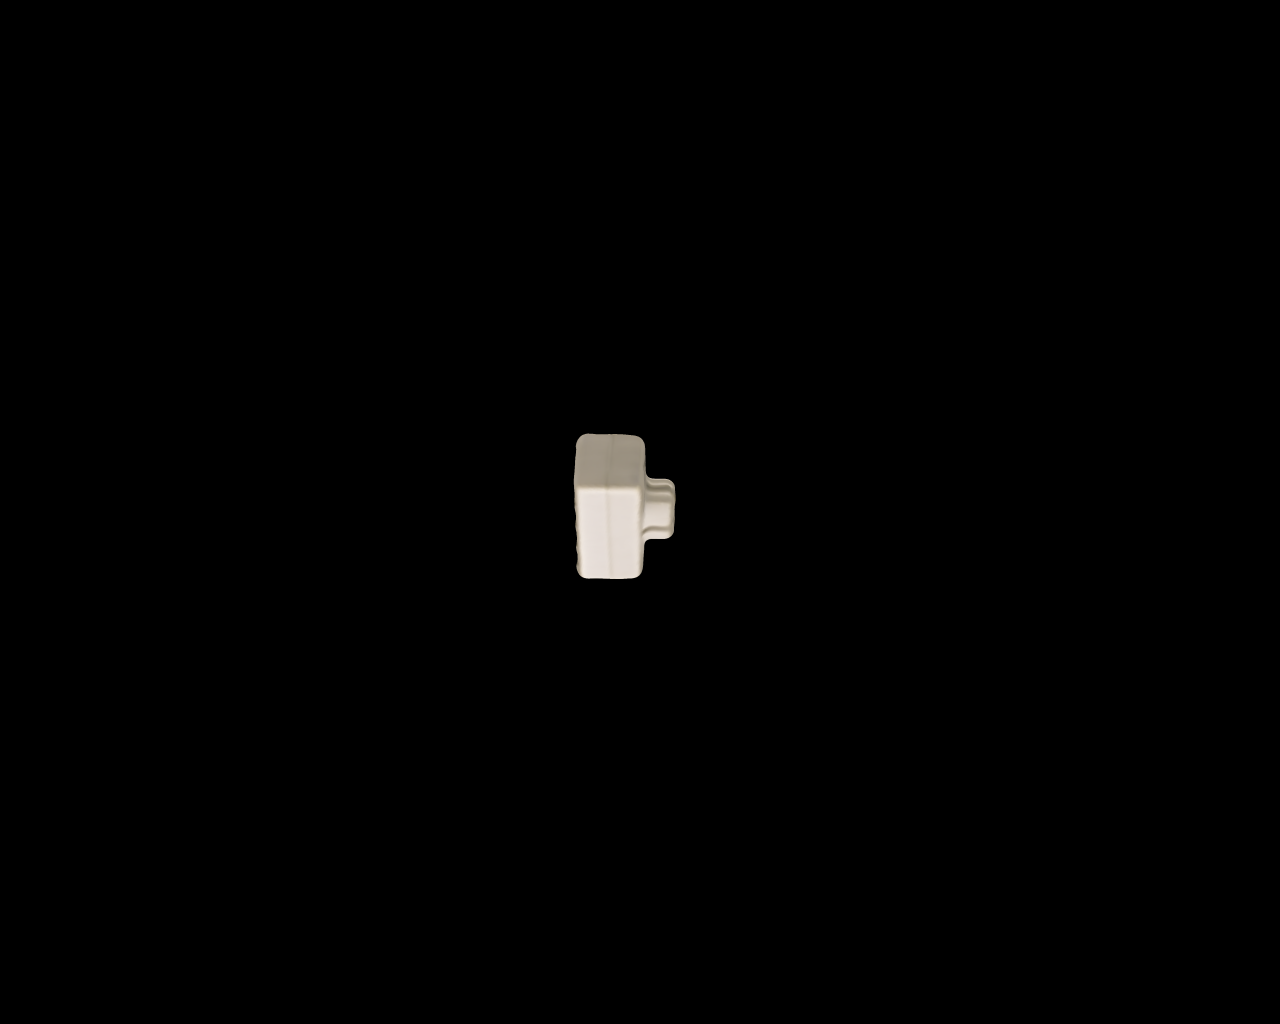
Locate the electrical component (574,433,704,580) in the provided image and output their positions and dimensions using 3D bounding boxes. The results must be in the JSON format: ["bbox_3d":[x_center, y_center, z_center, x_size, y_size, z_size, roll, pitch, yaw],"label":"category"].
[{"bbox_3d":[0.001,-0.003,0.650,0.076,0.047,0.083,0,-43,0],"label":"electrical component"}]
